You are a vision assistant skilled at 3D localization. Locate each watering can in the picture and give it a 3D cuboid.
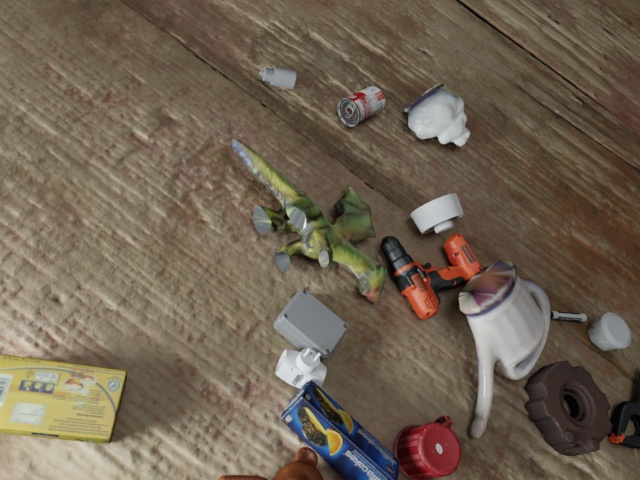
[{"bbox_3d":[0.348,0.189,1.008,0.353,0.103,0.222,-43,105,-30],"label":"watering can"}]

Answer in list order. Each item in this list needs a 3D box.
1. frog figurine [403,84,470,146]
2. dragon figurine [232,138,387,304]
[{"bbox_3d":[0.297,-0.291,1.263,0.137,0.122,0.159,-37,90,0],"label":"frog figurine"},{"bbox_3d":[0.003,-0.052,1.037,0.244,0.120,0.414,-14,70,-46],"label":"dragon figurine"}]
